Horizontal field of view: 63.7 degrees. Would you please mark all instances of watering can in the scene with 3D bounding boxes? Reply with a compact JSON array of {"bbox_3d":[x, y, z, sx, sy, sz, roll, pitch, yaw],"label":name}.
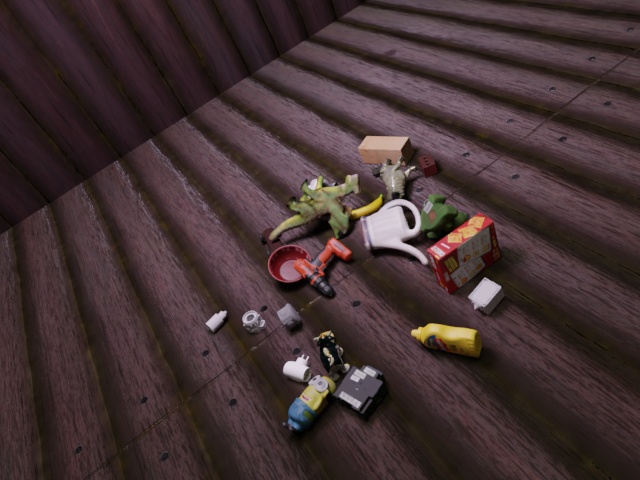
[{"bbox_3d":[0.256,-0.018,1.811,0.223,0.102,0.356,-18,40,12],"label":"watering can"}]

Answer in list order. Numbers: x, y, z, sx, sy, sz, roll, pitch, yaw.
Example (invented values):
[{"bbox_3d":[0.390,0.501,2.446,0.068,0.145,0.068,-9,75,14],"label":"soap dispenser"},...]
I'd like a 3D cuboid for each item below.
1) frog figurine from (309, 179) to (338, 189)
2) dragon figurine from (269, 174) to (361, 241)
[{"bbox_3d":[-0.013,-0.188,2.119,0.160,0.134,0.125,14,38,37],"label":"frog figurine"},{"bbox_3d":[0.006,-0.099,1.976,0.244,0.122,0.408,38,99,12],"label":"dragon figurine"}]
